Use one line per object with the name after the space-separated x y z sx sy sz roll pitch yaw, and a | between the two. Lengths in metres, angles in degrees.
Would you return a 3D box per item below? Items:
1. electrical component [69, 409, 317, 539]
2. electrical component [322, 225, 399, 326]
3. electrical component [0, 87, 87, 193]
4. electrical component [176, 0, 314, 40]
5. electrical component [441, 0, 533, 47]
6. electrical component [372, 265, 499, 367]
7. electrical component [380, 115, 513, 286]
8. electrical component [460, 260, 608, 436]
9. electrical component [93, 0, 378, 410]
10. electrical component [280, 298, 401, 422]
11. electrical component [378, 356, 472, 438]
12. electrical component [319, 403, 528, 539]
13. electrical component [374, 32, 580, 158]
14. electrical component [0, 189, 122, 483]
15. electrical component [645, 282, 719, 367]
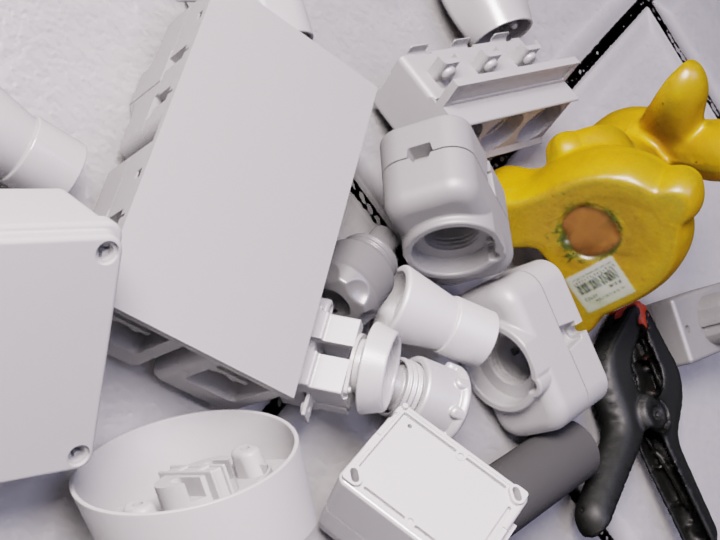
-0.070 0.099 0.469 0.099 0.099 0.064 -23 96 -42 | electrical component
0.000 0.000 0.595 0.043 0.043 0.062 51 49 -15 | electrical component
-0.157 -0.057 0.485 0.065 0.044 0.044 32 57 -34 | electrical component
-0.070 -0.157 0.590 0.079 0.043 0.077 -12 83 -42 | electrical component
0.090 -0.190 0.734 0.079 0.043 0.077 -6 70 -55 | electrical component
0.045 0.029 0.609 0.065 0.044 0.044 23 61 -17 | electrical component
0.051 -0.034 0.616 0.095 0.054 0.059 52 29 -51 | electrical component
0.101 0.049 0.655 0.059 0.054 0.095 -25 91 -42 | electrical component
-0.069 -0.036 0.538 0.105 0.060 0.186 31 57 -28 | electrical component
-0.010 0.047 0.553 0.048 0.055 0.066 76 27 -62 | electrical component
0.027 0.068 0.595 0.062 0.048 0.048 23 61 -25 | electrical component
0.036 0.128 0.549 0.096 0.061 0.062 35 48 13 | electrical component
0.071 -0.107 0.676 0.121 0.078 0.063 -19 66 -42 | electrical component
-0.156 0.027 0.414 0.109 0.056 0.108 -4 115 -41 | electrical component
0.253 0.036 0.772 0.083 0.076 0.047 -12 83 -42 | electrical component
